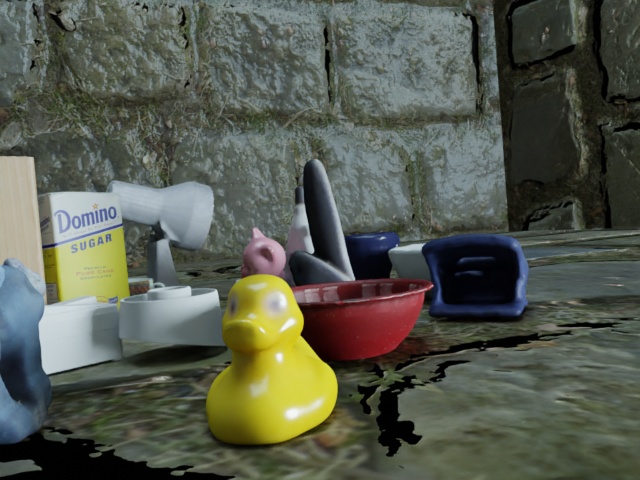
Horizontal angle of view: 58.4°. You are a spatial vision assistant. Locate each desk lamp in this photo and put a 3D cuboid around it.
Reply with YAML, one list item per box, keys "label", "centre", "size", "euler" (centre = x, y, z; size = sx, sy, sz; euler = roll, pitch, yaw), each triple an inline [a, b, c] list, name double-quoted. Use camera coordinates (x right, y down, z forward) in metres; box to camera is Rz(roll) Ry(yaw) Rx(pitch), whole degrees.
- label: "desk lamp"
  centre: [-0.281, 0.004, 0.973]
  size: [0.204, 0.213, 0.117]
  euler: [-6, 2, -33]

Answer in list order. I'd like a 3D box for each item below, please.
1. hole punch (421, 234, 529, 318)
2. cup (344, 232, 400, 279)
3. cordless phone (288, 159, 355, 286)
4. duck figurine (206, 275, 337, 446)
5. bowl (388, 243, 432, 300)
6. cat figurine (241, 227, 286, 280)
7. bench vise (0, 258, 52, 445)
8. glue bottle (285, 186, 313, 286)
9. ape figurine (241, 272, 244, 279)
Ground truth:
- label: "hole punch"
  centre: [0.170, 0.037, 0.630]
  size: [0.108, 0.091, 0.101]
  euler: [-4, 2, 25]
- label: "cup"
  centre: [0.085, 0.036, 0.889]
  size: [0.118, 0.095, 0.091]
  euler: [-6, 2, -44]
- label: "cordless phone"
  centre: [0.006, 0.002, 0.670]
  size: [0.094, 0.185, 0.147]
  euler: [-5, 1, -9]
- label: "duck figurine"
  centre: [-0.031, 0.063, 0.342]
  size: [0.077, 0.086, 0.105]
  euler: [-4, 1, 13]
- label: "bowl"
  centre: [0.176, 0.042, 0.764]
  size: [0.167, 0.075, 0.167]
  euler: [-5, 1, 0]
- label: "cat figurine"
  centre: [-0.078, 0.039, 0.849]
  size: [0.067, 0.118, 0.128]
  euler: [-4, 1, 7]
- label: "bench vise"
  centre: [-0.218, 0.012, 0.288]
  size: [0.122, 0.220, 0.207]
  euler: [-5, 2, -16]
- label: "glue bottle"
  centre: [-0.023, 0.007, 0.846]
  size: [0.037, 0.173, 0.077]
  euler: [-6, 2, -41]
- label: "ape figurine"
  centre: [-0.099, 0.051, 0.952]
  size: [0.078, 0.092, 0.076]
  euler: [-6, 2, -36]
